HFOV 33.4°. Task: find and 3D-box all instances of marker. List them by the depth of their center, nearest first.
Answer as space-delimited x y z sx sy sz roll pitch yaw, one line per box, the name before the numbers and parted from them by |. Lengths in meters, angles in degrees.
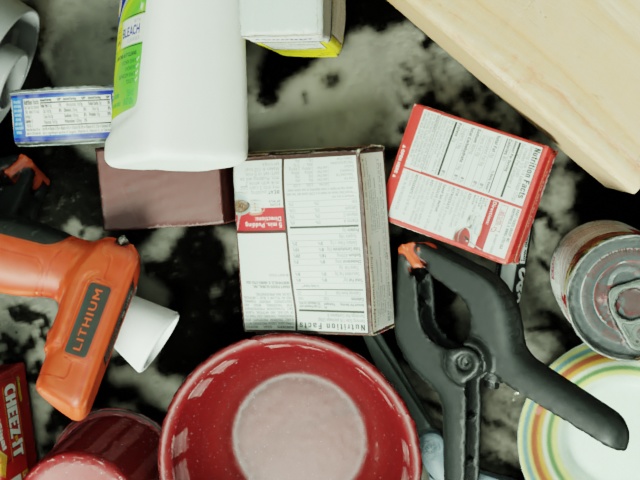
marker | 0.115 0.033 0.657 0.020 0.020 0.121 9 97 6

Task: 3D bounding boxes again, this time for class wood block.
wood block | 0.121 -0.127 0.603 0.206 0.090 0.090 41 98 1

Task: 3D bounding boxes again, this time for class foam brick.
foam brick | -0.092 -0.035 0.657 0.078 0.053 0.051 -3 95 6

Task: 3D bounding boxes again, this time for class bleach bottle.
bleach bottle | -0.075 -0.165 0.573 0.068 0.103 0.251 1 90 -22

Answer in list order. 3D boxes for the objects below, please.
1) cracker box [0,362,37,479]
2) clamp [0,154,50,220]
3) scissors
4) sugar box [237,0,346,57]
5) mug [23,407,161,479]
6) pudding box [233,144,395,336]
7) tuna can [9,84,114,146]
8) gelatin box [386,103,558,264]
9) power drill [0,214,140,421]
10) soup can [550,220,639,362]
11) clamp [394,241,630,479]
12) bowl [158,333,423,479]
cracker box | -0.291 0.174 0.695 0.214 0.072 0.164 -7 94 8
clamp | -0.252 0.030 0.662 0.210 0.036 0.165 -36 63 -5
scissors | 0.091 0.132 0.673 0.096 0.016 0.202 -13 94 7
sugar box | -0.013 -0.149 0.573 0.048 0.176 0.093 0 96 7
mug | -0.131 0.169 0.669 0.117 0.081 0.093 42 99 1
pudding box | -0.004 0.001 0.646 0.090 0.039 0.113 -1 99 27
tuna can | -0.142 -0.075 0.642 0.086 0.086 0.034 -2 97 7
gelatin box | 0.088 -0.034 0.638 0.089 0.030 0.073 21 99 21
power drill | -0.209 0.037 0.605 0.187 0.057 0.184 20 76 -5
soup can | 0.169 0.025 0.608 0.068 0.102 0.068 1 96 6
clamp | 0.103 0.072 0.632 0.120 0.039 0.171 -23 81 22
bowl | -0.016 0.132 0.665 0.162 0.055 0.162 1 96 7
